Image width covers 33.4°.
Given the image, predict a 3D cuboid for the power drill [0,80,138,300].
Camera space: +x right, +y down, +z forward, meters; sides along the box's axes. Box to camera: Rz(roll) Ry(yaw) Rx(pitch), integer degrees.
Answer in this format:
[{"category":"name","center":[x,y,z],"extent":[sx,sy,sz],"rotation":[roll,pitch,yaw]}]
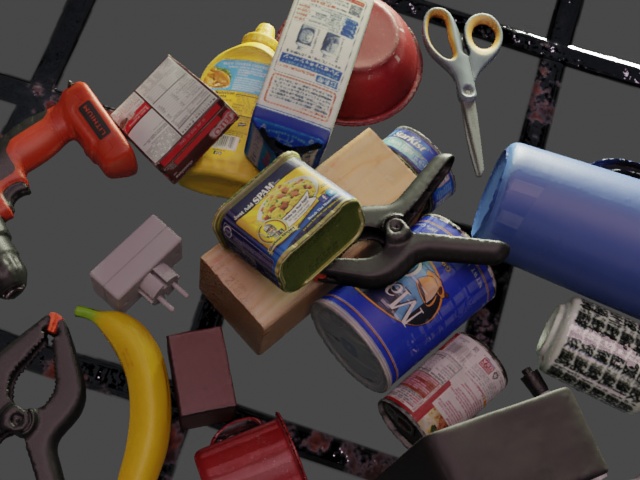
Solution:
[{"category":"power drill","center":[-0.272,-0.055,1.013],"extent":[0.187,0.057,0.184],"rotation":[-31,73,-17]}]

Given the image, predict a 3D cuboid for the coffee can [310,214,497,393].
[{"category":"coffee can","center":[0.077,0.057,0.978],"extent":[0.140,0.103,0.103],"rotation":[-38,76,-19]}]

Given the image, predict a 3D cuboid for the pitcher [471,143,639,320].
[{"category":"pitcher","center":[0.273,-0.009,0.996],"extent":[0.243,0.149,0.145],"rotation":[21,97,1]}]

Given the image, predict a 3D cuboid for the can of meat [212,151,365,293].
[{"category":"can of meat","center":[-0.025,-0.014,0.904],"extent":[0.102,0.057,0.084],"rotation":[-42,55,-16]}]

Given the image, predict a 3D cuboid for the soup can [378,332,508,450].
[{"category":"soup can","center":[0.112,0.139,0.965],"extent":[0.102,0.068,0.068],"rotation":[-39,76,-20]}]

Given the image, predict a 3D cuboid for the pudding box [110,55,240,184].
[{"category":"pudding box","center":[-0.141,-0.118,1.025],"extent":[0.090,0.039,0.114],"rotation":[-46,48,-2]}]

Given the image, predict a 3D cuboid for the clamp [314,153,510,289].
[{"category":"clamp","center":[0.069,-0.013,0.940],"extent":[0.171,0.039,0.120],"rotation":[-13,53,-6]}]

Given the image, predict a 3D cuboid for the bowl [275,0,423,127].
[{"category":"bowl","center":[0.032,-0.201,1.109],"extent":[0.162,0.055,0.162],"rotation":[2,67,-6]}]

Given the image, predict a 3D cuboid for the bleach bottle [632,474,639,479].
[{"category":"bleach bottle","center":[0.191,0.274,0.921],"extent":[0.250,0.068,0.102],"rotation":[-11,68,-8]}]

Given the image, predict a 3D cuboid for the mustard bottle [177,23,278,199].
[{"category":"mustard bottle","center":[-0.077,-0.136,1.067],"extent":[0.096,0.058,0.191],"rotation":[9,66,13]}]

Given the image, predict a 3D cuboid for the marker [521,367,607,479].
[{"category":"marker","center":[0.224,0.171,0.990],"extent":[0.020,0.020,0.121],"rotation":[-26,72,-16]}]

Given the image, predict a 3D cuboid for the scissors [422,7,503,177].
[{"category":"scissors","center":[0.170,-0.165,1.128],"extent":[0.096,0.016,0.202],"rotation":[-17,70,-12]}]

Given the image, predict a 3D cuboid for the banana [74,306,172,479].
[{"category":"banana","center":[-0.166,0.144,0.955],"extent":[0.069,0.037,0.198],"rotation":[-18,68,4]}]

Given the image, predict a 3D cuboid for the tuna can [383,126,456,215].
[{"category":"tuna can","center":[0.090,-0.067,1.041],"extent":[0.033,0.086,0.086],"rotation":[-40,76,-17]}]

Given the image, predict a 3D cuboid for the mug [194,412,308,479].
[{"category":"mug","center":[-0.061,0.198,0.919],"extent":[0.081,0.093,0.117],"rotation":[-20,40,-9]}]

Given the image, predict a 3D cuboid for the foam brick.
[{"category":"foam brick","center":[-0.107,0.124,0.958],"extent":[0.051,0.053,0.078],"rotation":[-9,68,-10]}]

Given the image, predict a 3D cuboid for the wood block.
[{"category":"wood block","center":[-0.006,0.002,0.999],"extent":[0.205,0.091,0.090],"rotation":[-39,77,-19]}]

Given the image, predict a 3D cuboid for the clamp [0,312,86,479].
[{"category":"clamp","center":[-0.273,0.163,0.932],"extent":[0.164,0.036,0.210],"rotation":[9,70,-3]}]
